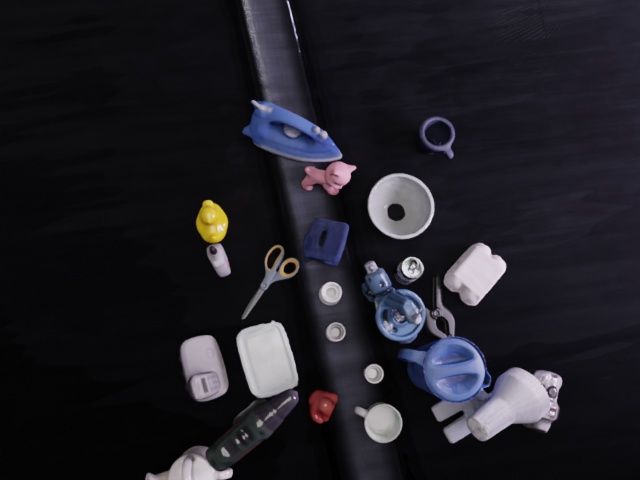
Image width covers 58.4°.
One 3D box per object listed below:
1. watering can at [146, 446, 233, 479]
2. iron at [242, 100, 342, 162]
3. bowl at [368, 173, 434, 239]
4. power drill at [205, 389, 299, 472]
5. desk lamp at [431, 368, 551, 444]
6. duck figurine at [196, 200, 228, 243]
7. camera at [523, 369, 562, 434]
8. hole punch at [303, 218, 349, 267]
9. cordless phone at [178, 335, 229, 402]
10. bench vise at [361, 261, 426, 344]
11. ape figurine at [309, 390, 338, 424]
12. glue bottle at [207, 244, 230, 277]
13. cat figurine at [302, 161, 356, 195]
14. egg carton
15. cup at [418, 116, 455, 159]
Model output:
[{"bbox_3d":[-0.279,0.510,1.222,0.173,0.194,0.101,-25,81,-8],"label":"watering can"},{"bbox_3d":[-0.060,-0.276,1.425,0.258,0.141,0.119,20,78,0],"label":"iron"},{"bbox_3d":[0.197,-0.077,1.436,0.167,0.074,0.167,1,78,-4],"label":"bowl"},{"bbox_3d":[-0.141,0.401,1.246,0.230,0.208,0.075,-40,83,-10],"label":"power drill"},{"bbox_3d":[0.382,0.381,1.284,0.203,0.213,0.118,-29,81,-9],"label":"desk lamp"},{"bbox_3d":[-0.266,-0.048,1.392,0.077,0.086,0.104,-8,79,-5],"label":"duck figurine"},{"bbox_3d":[0.487,0.369,1.351,0.137,0.101,0.143,17,78,0],"label":"camera"},{"bbox_3d":[0.013,0.005,1.398,0.101,0.091,0.109,17,78,0],"label":"hole punch"},{"bbox_3d":[-0.267,0.287,1.273,0.094,0.185,0.147,-19,80,-7],"label":"cordless phone"},{"bbox_3d":[0.160,0.147,1.313,0.207,0.219,0.121,41,79,5],"label":"bench vise"},{"bbox_3d":[0.010,0.382,1.320,0.078,0.092,0.076,-31,82,-9],"label":"ape figurine"},{"bbox_3d":[-0.240,0.038,1.332,0.037,0.173,0.078,-22,80,-8],"label":"glue bottle"},{"bbox_3d":[0.021,-0.161,1.419,0.128,0.117,0.067,8,78,-2],"label":"cat figurine"},{"bbox_3d":[0.382,0.083,1.418,0.107,0.069,0.150,41,79,5],"label":"egg carton"},{"bbox_3d":[0.297,-0.247,1.467,0.092,0.095,0.118,-31,82,-9],"label":"cup"}]
